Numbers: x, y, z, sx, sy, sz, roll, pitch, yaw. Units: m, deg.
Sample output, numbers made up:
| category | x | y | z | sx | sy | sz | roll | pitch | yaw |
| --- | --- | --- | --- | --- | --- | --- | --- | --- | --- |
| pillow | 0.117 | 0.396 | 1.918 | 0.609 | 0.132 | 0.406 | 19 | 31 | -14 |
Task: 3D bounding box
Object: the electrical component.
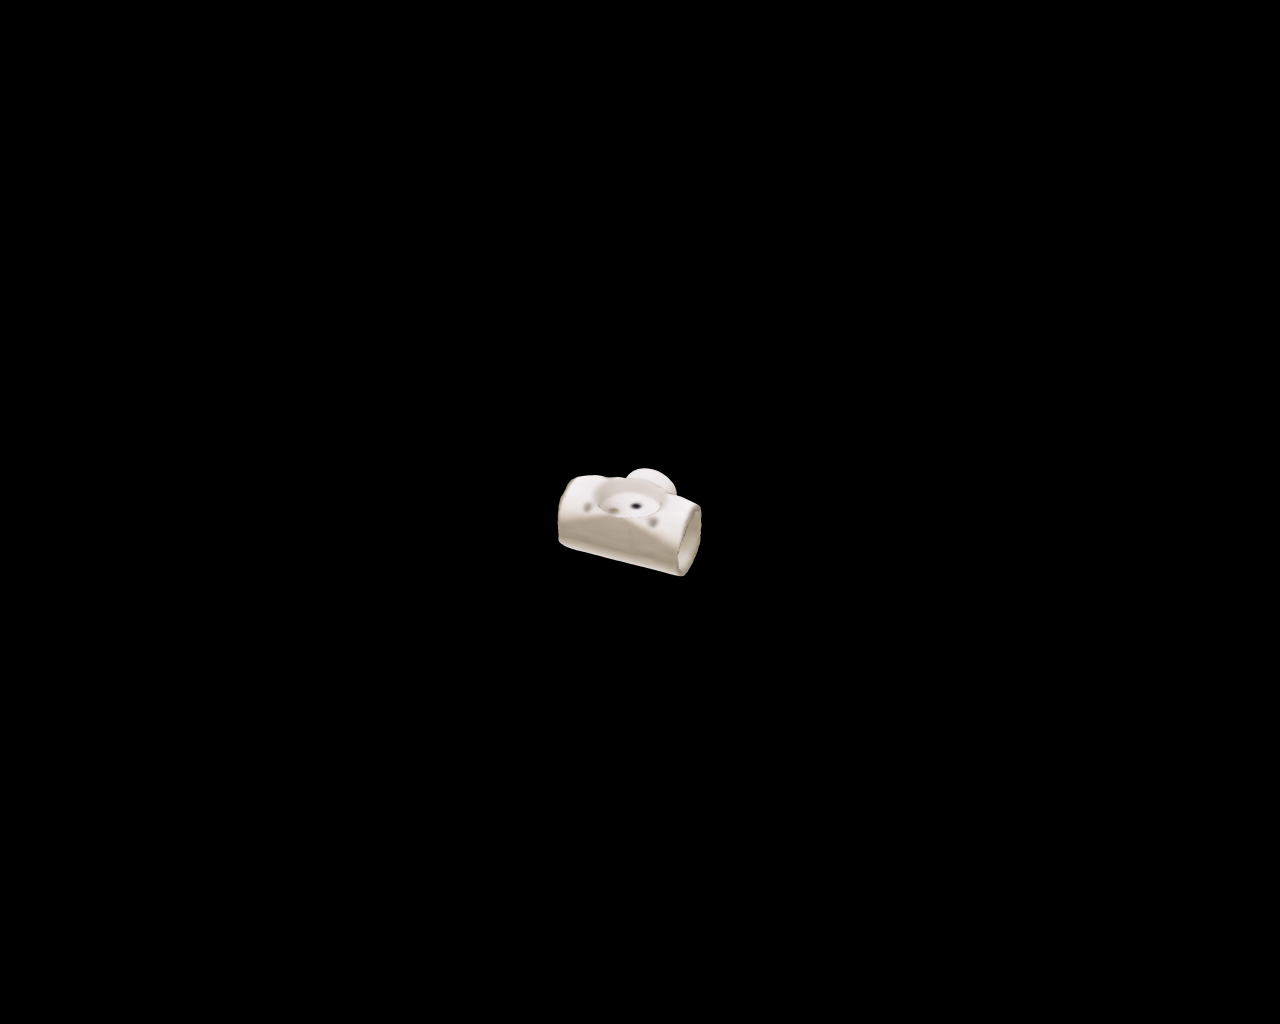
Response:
| category | x | y | z | sx | sy | sz | roll | pitch | yaw |
| --- | --- | --- | --- | --- | --- | --- | --- | --- | --- |
| electrical component | 0.001 | -0.003 | 0.650 | 0.077 | 0.044 | 0.079 | 14 | 40 | 17 |
